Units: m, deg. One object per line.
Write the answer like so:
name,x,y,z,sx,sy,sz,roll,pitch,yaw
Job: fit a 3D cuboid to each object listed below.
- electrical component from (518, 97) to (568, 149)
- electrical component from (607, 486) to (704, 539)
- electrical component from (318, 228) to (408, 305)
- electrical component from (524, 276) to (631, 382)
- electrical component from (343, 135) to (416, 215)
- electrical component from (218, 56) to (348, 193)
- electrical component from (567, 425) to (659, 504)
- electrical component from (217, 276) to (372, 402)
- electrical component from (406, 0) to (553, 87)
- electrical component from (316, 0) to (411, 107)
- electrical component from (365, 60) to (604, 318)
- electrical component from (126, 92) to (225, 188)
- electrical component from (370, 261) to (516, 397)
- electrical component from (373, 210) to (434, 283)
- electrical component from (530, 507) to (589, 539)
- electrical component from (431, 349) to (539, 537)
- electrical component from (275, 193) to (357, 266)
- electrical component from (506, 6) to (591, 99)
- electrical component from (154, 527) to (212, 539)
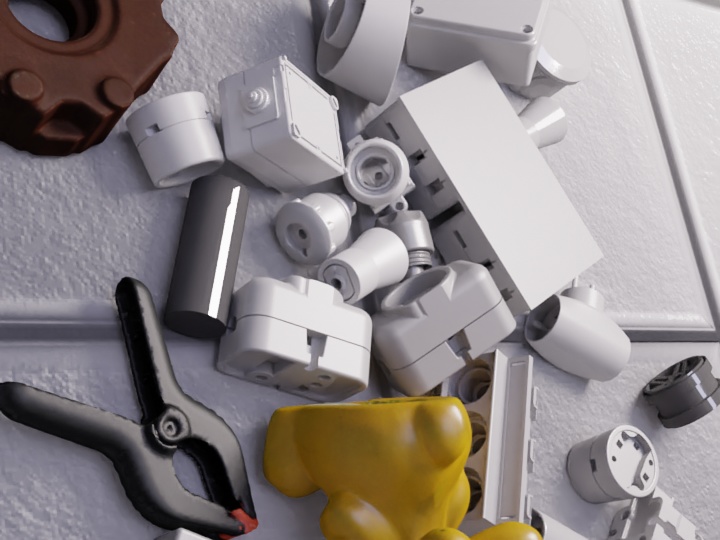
electrical component,0.143,-0.117,0.926,0.065,0.044,0.044,-33,90,-35
electrical component,0.229,0.213,0.824,0.057,0.058,0.078,40,51,-10
electrical component,0.000,0.000,0.754,0.044,0.044,0.065,58,36,1
electrical component,0.179,0.040,0.876,0.077,0.043,0.079,29,55,-22
electrical component,0.013,-0.070,0.792,0.048,0.055,0.066,-35,86,4
electrical component,-0.059,-0.099,0.740,0.096,0.061,0.061,29,48,-60
electrical component,0.195,0.152,0.833,0.055,0.047,0.055,15,62,-30
electrical component,-0.042,0.044,0.710,0.095,0.054,0.059,20,59,-27
electrical component,0.102,-0.216,0.901,0.109,0.056,0.108,12,55,11
electrical component,0.009,-0.181,0.825,0.064,0.099,0.099,18,60,-21
electrical component,0.096,-0.059,0.852,0.105,0.060,0.186,-30,88,-40
electrical component,-0.121,-0.085,0.713,0.055,0.055,0.047,-18,84,-40
electrical component,0.053,0.037,0.756,0.095,0.054,0.059,-33,105,-13
electrical component,0.034,-0.010,0.797,0.043,0.043,0.062,-2,72,-36
electrical component,0.133,0.219,0.760,0.077,0.043,0.079,34,67,-29
electrical component,0.088,0.126,0.757,0.063,0.079,0.121,40,48,-43
electrical component,-0.026,-0.035,0.765,0.048,0.048,0.062,55,43,-2
electrical component,0.165,-0.195,0.970,0.080,0.051,0.080,15,61,-30
electrical component,-0.091,0.189,0.593,0.047,0.076,0.083,28,55,-22
